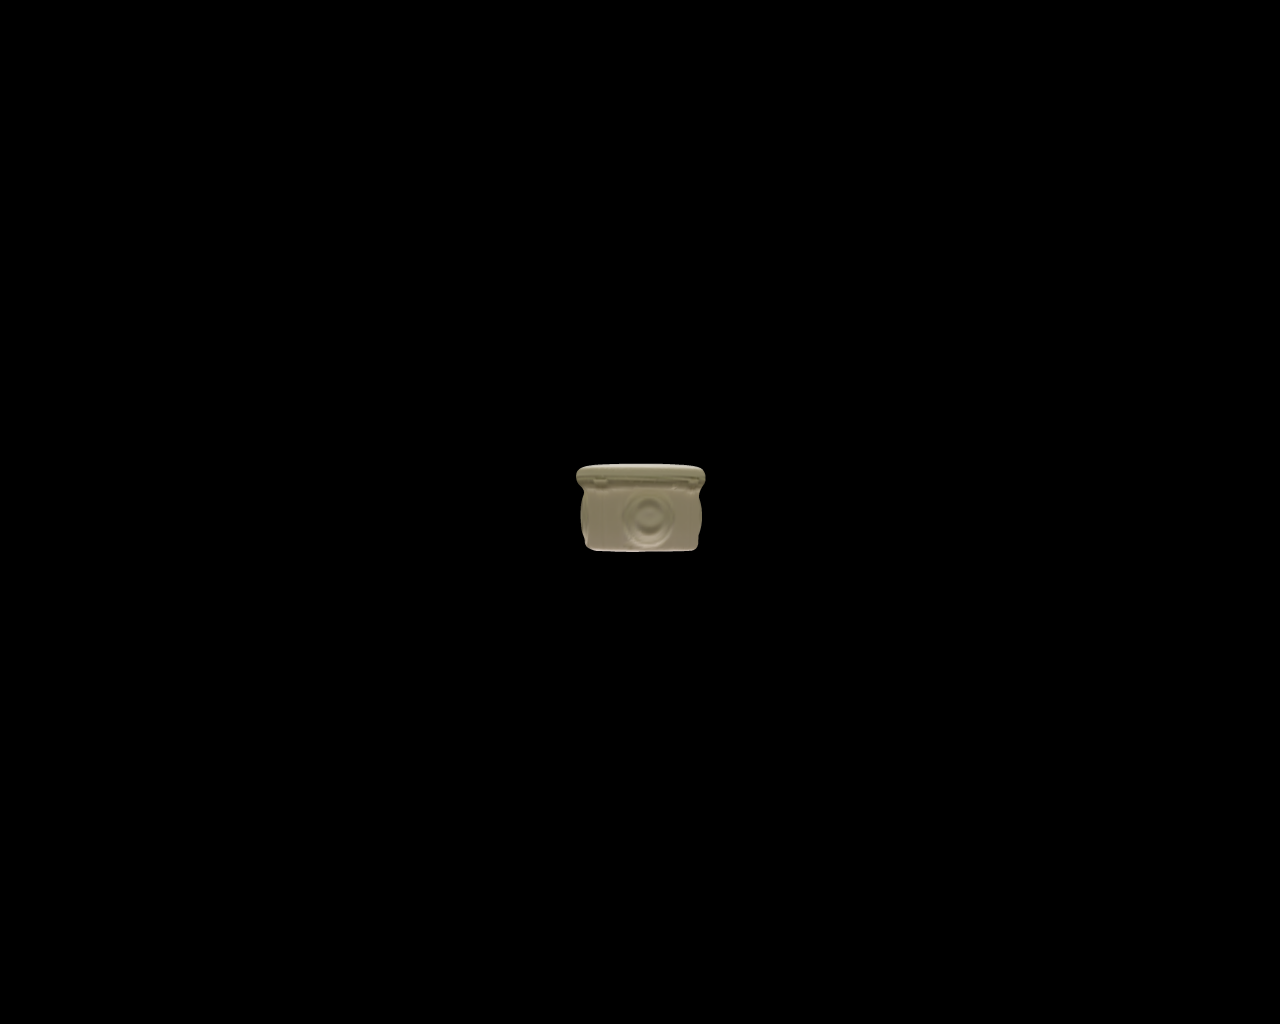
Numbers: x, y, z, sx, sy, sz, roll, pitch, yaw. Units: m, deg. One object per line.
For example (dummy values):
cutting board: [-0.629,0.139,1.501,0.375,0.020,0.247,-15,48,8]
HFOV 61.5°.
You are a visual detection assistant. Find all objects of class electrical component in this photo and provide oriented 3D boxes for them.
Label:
electrical component: [0.001,-0.003,0.650,0.080,0.051,0.080,0,0,0]
